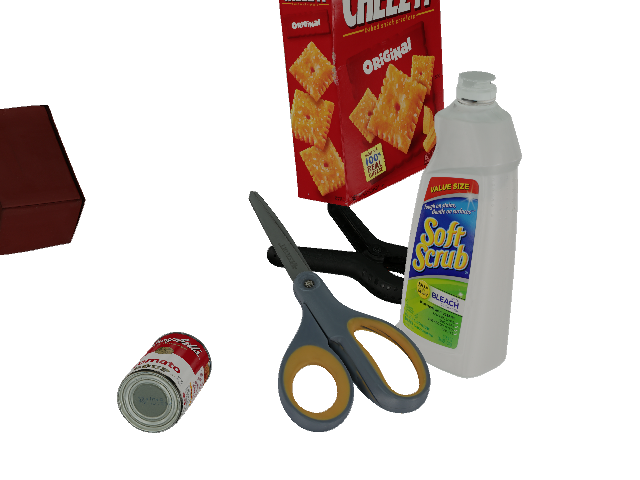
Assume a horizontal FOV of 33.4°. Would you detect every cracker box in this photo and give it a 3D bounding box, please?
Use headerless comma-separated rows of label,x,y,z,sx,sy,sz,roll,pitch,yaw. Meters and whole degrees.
cracker box,0.045,-0.158,0.990,0.072,0.214,0.163,13,27,38

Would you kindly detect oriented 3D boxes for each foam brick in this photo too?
foam brick,-0.189,-0.038,0.673,0.051,0.078,0.053,-12,-29,-30

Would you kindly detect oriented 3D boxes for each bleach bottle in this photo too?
bleach bottle,0.115,-0.016,0.883,0.067,0.251,0.103,-20,31,-37

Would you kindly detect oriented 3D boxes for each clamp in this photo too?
clamp,0.052,0.027,1.234,0.210,0.036,0.164,30,37,22

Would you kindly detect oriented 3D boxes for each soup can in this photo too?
soup can,-0.156,0.141,1.069,0.068,0.068,0.102,0,16,11

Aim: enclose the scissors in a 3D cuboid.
scissors,-0.017,0.044,0.658,0.096,0.016,0.202,-32,53,-25
